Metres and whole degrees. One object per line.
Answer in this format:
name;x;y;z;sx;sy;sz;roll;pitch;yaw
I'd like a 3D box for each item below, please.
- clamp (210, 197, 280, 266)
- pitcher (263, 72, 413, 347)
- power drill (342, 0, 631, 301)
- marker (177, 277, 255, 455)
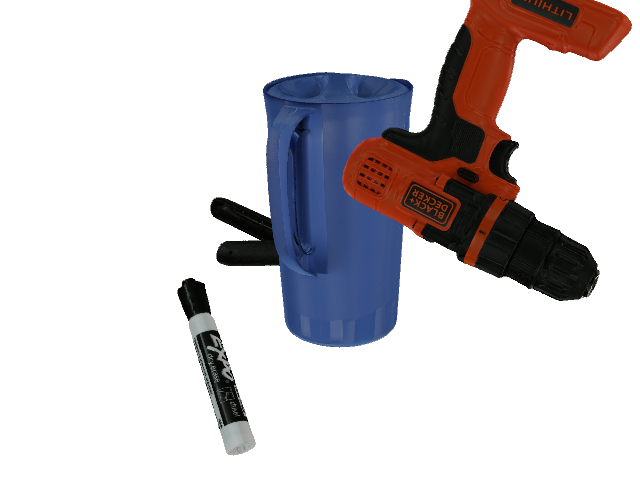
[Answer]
clamp;-0.024;0.012;1.164;0.210;0.036;0.164;16;19;-6
pitcher;0.012;-0.026;0.976;0.149;0.243;0.145;-7;21;-15
power drill;0.128;-0.073;0.701;0.184;0.188;0.057;28;9;12
marker;-0.068;0.078;0.682;0.020;0.121;0.020;-17;-26;-9
